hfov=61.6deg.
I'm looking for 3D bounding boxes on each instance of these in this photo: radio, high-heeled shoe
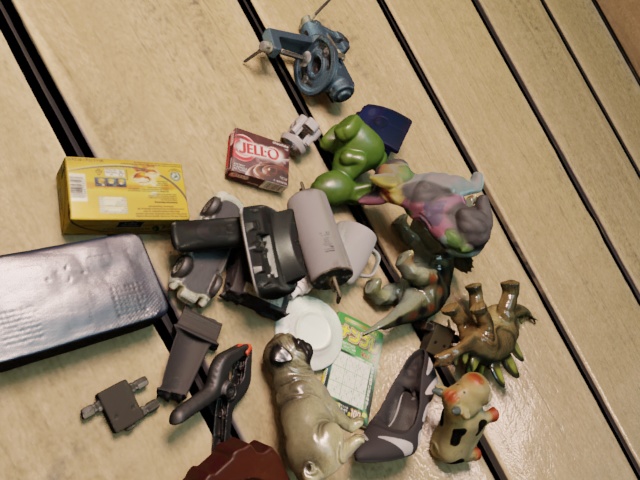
[{"bbox_3d":[-0.331,0.075,0.702,0.229,0.073,0.131,-14,79,-40],"label":"radio"},{"bbox_3d":[0.135,0.279,0.925,0.248,0.086,0.145,-4,93,-55],"label":"high-heeled shoe"}]

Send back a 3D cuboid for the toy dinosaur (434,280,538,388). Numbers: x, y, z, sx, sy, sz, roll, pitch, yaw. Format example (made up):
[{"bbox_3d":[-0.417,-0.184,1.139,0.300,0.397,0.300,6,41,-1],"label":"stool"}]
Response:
[{"bbox_3d":[0.360,0.185,1.109,0.471,0.105,0.198,-17,101,-46],"label":"toy dinosaur"}]

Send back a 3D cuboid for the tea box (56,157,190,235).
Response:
[{"bbox_3d":[-0.288,-0.063,0.791,0.169,0.068,0.098,1,71,-37],"label":"tea box"}]

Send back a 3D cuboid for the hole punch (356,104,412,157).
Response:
[{"bbox_3d":[0.124,-0.228,1.144,0.115,0.092,0.142,36,58,-14],"label":"hole punch"}]

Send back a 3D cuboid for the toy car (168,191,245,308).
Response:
[{"bbox_3d":[-0.175,0.012,0.850,0.073,0.056,0.202,36,55,-26],"label":"toy car"}]

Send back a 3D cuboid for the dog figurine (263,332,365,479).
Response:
[{"bbox_3d":[-0.035,0.241,0.793,0.121,0.172,0.190,-35,91,4],"label":"dog figurine"}]

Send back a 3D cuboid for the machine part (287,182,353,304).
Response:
[{"bbox_3d":[-0.002,-0.003,0.937,0.079,0.079,0.243,5,52,-34],"label":"machine part"}]

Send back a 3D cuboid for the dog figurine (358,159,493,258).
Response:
[{"bbox_3d":[0.185,-0.062,0.976,0.219,0.108,0.191,5,58,-10],"label":"dog figurine"}]

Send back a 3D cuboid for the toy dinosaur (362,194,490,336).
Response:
[{"bbox_3d":[0.210,0.072,1.066,0.192,0.131,0.405,40,59,-15],"label":"toy dinosaur"}]

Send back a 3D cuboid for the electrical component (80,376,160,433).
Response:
[{"bbox_3d":[-0.266,0.223,0.716,0.094,0.021,0.063,-23,86,-40],"label":"electrical component"}]

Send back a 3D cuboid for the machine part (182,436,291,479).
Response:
[{"bbox_3d":[-0.110,0.362,0.726,0.179,0.056,0.179,8,78,-39],"label":"machine part"}]

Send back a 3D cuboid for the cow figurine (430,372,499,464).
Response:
[{"bbox_3d":[0.248,0.314,0.953,0.127,0.194,0.086,-3,31,-30],"label":"cow figurine"}]

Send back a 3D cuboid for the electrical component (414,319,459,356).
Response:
[{"bbox_3d":[0.235,0.192,1.076,0.102,0.045,0.078,19,89,-25],"label":"electrical component"}]

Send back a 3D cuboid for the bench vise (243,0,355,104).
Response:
[{"bbox_3d":[-0.028,-0.382,1.079,0.240,0.129,0.223,-3,73,-43],"label":"bench vise"}]

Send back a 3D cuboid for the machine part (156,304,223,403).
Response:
[{"bbox_3d":[-0.193,0.168,0.782,0.084,0.039,0.139,37,52,-24],"label":"machine part"}]

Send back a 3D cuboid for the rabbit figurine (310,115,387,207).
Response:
[{"bbox_3d":[0.049,-0.129,1.052,0.159,0.121,0.170,41,71,-24],"label":"rabbit figurine"}]

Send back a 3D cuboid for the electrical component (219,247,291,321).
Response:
[{"bbox_3d":[-0.094,0.052,0.889,0.115,0.058,0.134,30,56,-25],"label":"electrical component"}]

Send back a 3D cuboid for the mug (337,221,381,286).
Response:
[{"bbox_3d":[0.058,0.036,0.996,0.109,0.081,0.107,36,65,-25],"label":"mug"}]

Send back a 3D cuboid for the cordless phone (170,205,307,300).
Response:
[{"bbox_3d":[-0.124,0.022,0.805,0.184,0.089,0.146,-6,76,-26],"label":"cordless phone"}]
